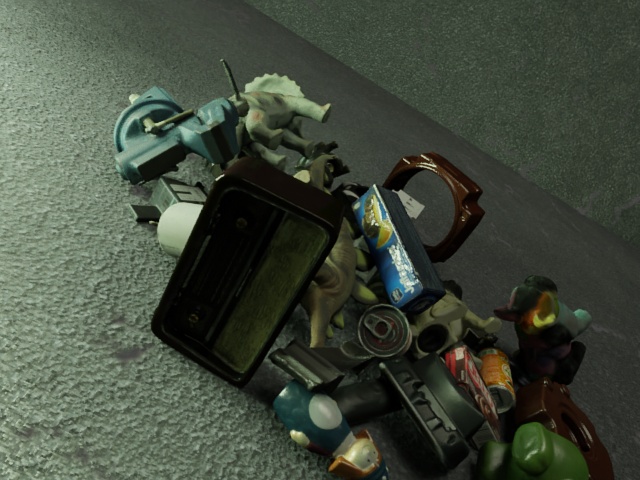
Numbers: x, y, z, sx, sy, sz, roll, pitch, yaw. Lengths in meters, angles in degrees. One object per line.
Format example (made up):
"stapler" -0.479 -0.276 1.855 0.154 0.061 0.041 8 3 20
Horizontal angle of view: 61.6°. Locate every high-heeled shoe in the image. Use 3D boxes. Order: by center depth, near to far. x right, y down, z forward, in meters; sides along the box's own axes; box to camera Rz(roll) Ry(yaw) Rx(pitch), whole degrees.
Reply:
"high-heeled shoe" 0.081 -0.067 1.061 0.145 0.086 0.249 -4 19 -23

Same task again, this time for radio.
"radio" -0.081 0.034 0.573 0.131 0.229 0.073 30 24 -2

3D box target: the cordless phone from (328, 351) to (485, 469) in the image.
"cordless phone" 0.091 0.216 0.650 0.184 0.088 0.147 -3 44 -35

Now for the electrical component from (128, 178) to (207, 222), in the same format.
"electrical component" -0.213 -0.052 0.779 0.119 0.047 0.075 4 37 -48

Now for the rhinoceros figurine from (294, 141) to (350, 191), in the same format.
"rhinoceros figurine" -0.004 -0.148 1.095 0.073 0.112 0.190 67 -7 -17

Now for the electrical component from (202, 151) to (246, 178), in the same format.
"electrical component" -0.133 -0.126 0.988 0.134 0.058 0.115 3 41 -47

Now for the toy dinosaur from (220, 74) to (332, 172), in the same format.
"toy dinosaur" -0.115 -0.214 0.975 0.192 0.131 0.405 27 28 17

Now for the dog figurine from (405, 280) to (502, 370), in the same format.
"dog figurine" 0.180 0.120 0.899 0.172 0.121 0.191 24 13 -24

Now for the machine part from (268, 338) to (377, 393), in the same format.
"machine part" 0.007 0.139 0.609 0.084 0.039 0.139 22 8 35

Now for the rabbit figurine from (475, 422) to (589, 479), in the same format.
"rabbit figurine" 0.265 0.331 0.627 0.159 0.121 0.170 33 43 -16

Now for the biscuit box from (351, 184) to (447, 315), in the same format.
"biscuit box" 0.116 0.013 0.820 0.062 0.059 0.203 16 43 -43

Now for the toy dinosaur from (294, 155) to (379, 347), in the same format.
"toy dinosaur" -0.002 -0.002 0.811 0.198 0.105 0.471 41 37 -40

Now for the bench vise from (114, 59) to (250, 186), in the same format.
"bench vise" -0.232 -0.188 0.843 0.241 0.223 0.128 45 -5 41

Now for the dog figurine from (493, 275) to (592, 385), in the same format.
"dog figurine" 0.365 0.159 0.903 0.109 0.191 0.219 13 -1 41

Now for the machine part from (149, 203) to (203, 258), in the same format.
"machine part" -0.119 -0.001 0.679 0.244 0.079 0.079 9 12 31

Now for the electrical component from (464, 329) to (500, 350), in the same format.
"electrical component" 0.281 0.161 0.978 0.078 0.045 0.102 -1 42 -48

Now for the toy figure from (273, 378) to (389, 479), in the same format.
"toy figure" 0.017 0.215 0.573 0.154 0.057 0.064 40 70 14

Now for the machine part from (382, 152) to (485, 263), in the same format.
"machine part" 0.221 -0.066 1.124 0.087 0.201 0.201 -10 50 -50

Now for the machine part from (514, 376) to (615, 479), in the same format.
"machine part" 0.361 0.292 0.794 0.179 0.056 0.179 35 31 -25
